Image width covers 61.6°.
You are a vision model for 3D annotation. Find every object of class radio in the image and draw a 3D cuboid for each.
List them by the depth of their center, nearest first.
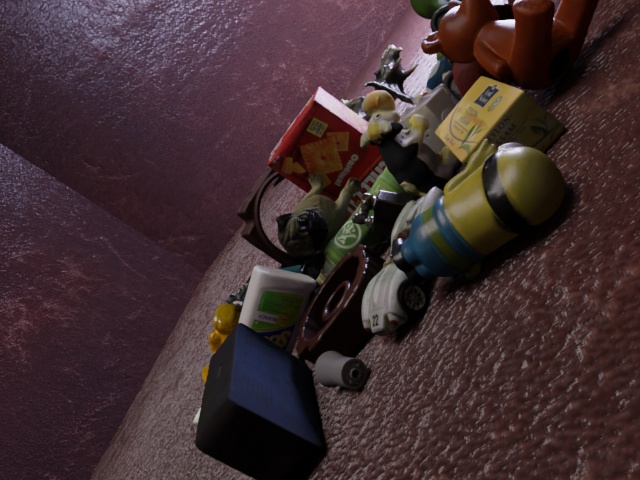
[{"bbox_3d":[-0.074,0.200,0.680,0.073,0.131,0.230,-54,13,8],"label":"radio"}]

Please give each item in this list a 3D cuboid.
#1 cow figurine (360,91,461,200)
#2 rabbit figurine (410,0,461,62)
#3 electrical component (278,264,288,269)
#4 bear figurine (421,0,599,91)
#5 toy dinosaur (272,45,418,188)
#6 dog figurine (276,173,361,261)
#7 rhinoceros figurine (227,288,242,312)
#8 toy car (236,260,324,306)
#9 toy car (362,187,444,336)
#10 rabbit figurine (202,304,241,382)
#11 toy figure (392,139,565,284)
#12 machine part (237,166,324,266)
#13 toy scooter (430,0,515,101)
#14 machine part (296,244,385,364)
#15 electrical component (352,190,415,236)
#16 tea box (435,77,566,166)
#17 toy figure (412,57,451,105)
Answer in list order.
[{"bbox_3d":[0.112,-0.124,0.744,0.068,0.167,0.098,-25,31,57],"label":"cow figurine"},{"bbox_3d":[0.242,-0.416,1.013,0.121,0.170,0.159,-54,12,6],"label":"rabbit figurine"},{"bbox_3d":[-0.058,0.088,1.058,0.047,0.075,0.119,-50,10,26],"label":"electrical component"},{"bbox_3d":[0.222,-0.267,0.661,0.120,0.131,0.196,-28,49,-17],"label":"bear figurine"},{"bbox_3d":[0.073,-0.243,1.169,0.405,0.131,0.192,-50,16,-16],"label":"toy dinosaur"},{"bbox_3d":[-0.005,-0.005,0.914,0.121,0.172,0.190,1,37,30],"label":"dog figurine"},{"bbox_3d":[-0.142,0.148,1.126,0.190,0.112,0.073,-32,27,43],"label":"rhinoceros figurine"},{"bbox_3d":[-0.053,0.100,0.909,0.109,0.162,0.103,-50,53,58],"label":"toy car"},{"bbox_3d":[0.105,0.024,0.642,0.073,0.056,0.202,-35,23,59],"label":"toy car"},{"bbox_3d":[-0.169,0.230,1.023,0.162,0.122,0.173,-49,32,38],"label":"rabbit figurine"},{"bbox_3d":[0.151,-0.017,0.525,0.180,0.082,0.089,-40,37,27],"label":"toy figure"},{"bbox_3d":[-0.048,-0.054,1.083,0.201,0.201,0.087,-57,16,-10],"label":"machine part"},{"bbox_3d":[0.240,-0.285,0.791,0.135,0.075,0.184,-19,76,40],"label":"toy scooter"},{"bbox_3d":[0.034,0.091,0.738,0.179,0.056,0.179,-53,12,15],"label":"machine part"},{"bbox_3d":[0.098,-0.035,0.750,0.045,0.102,0.078,-66,-10,-49],"label":"electrical component"},{"bbox_3d":[0.206,-0.131,0.643,0.098,0.068,0.170,-52,12,17],"label":"tea box"},{"bbox_3d":[0.220,-0.282,1.020,0.154,0.058,0.064,-54,-26,14],"label":"toy figure"}]
